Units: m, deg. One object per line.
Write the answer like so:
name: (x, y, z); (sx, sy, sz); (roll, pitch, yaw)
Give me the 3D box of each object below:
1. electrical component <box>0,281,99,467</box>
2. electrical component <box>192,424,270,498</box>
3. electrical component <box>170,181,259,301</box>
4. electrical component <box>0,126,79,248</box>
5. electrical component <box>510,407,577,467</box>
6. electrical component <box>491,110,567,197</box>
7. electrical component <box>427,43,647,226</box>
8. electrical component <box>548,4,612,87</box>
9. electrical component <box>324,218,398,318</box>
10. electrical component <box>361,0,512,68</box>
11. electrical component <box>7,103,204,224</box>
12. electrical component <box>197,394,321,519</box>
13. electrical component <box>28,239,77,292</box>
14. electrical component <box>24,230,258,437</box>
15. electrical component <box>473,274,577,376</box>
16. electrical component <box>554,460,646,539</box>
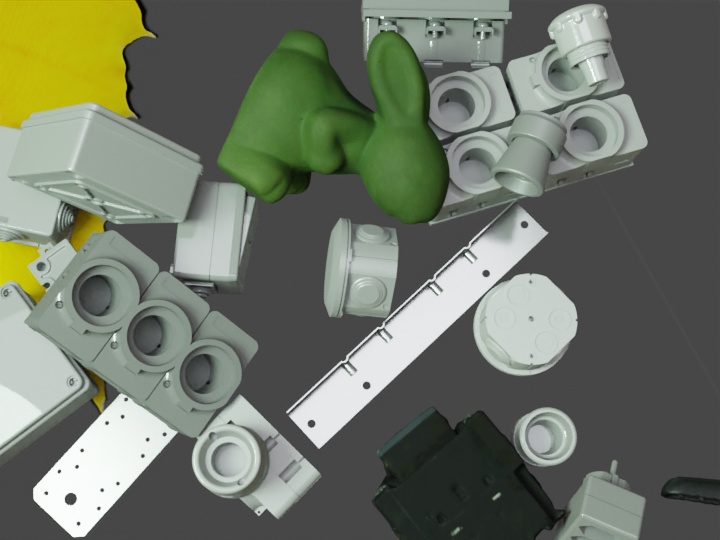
electrical component: (-0.283, 0.084, 0.852); (0.109, 0.056, 0.108); (-37, 81, -9)
electrical component: (-0.096, 0.141, 0.796); (0.055, 0.047, 0.055); (0, 77, 0)
electrical component: (-0.117, -0.019, 0.877); (0.061, 0.061, 0.096); (4, 77, -1)
electrical component: (-0.280, -0.070, 0.890); (0.100, 0.048, 0.099); (11, 78, 1)
electrical component: (0.145, 0.134, 0.854); (0.045, 0.055, 0.045); (0, 77, -2)
electrical component: (0.134, -0.092, 0.846); (0.045, 0.045, 0.055); (24, 78, 4)
electrical component: (0.134, -0.119, 0.908); (0.186, 0.060, 0.105); (-17, 78, -5)
electrical component: (0.183, -0.180, 0.868); (0.048, 0.048, 0.062); (-18, 85, -6)
electrical component: (0.000, 0.000, 0.868); (0.051, 0.080, 0.080); (6, 77, -6)
electrical component: (0.062, -0.207, 0.920); (0.121, 0.078, 0.063); (1, 106, -2)
electrical component: (-0.197, -0.079, 0.833); (0.109, 0.109, 0.056); (25, 74, -40)
electrical component: (-0.082, 0.150, 0.846); (0.089, 0.050, 0.055); (43, 80, 8)
electrical component: (-0.234, 0.009, 0.870); (0.048, 0.055, 0.066); (-38, 81, -9)
electrical component: (-0.165, 0.049, 0.825); (0.150, 0.062, 0.089); (40, 72, -20)
electrical component: (0.135, 0.044, 0.876); (0.080, 0.051, 0.080); (0, 77, -2)
electrical component: (0.190, 0.184, 0.844); (0.047, 0.065, 0.076); (23, 49, 3)
